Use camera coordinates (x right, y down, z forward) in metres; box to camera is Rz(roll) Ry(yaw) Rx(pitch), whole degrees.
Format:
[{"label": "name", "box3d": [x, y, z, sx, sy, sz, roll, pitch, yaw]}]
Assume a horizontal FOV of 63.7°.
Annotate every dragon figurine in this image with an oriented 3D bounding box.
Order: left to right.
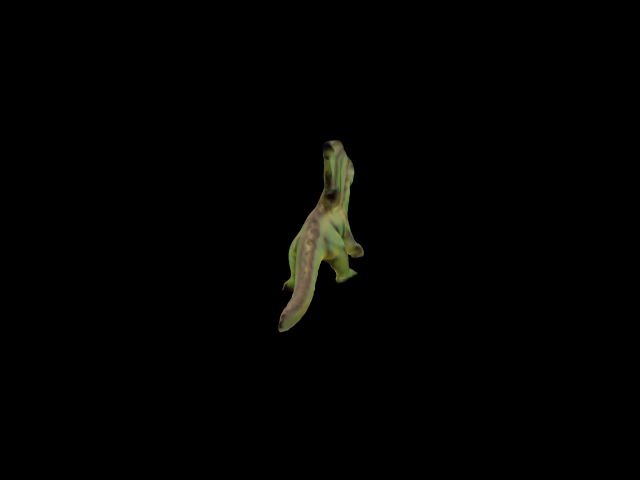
[{"label": "dragon figurine", "box3d": [0.003, -0.043, 0.850, 0.122, 0.239, 0.416, 3, 18, 11]}]
